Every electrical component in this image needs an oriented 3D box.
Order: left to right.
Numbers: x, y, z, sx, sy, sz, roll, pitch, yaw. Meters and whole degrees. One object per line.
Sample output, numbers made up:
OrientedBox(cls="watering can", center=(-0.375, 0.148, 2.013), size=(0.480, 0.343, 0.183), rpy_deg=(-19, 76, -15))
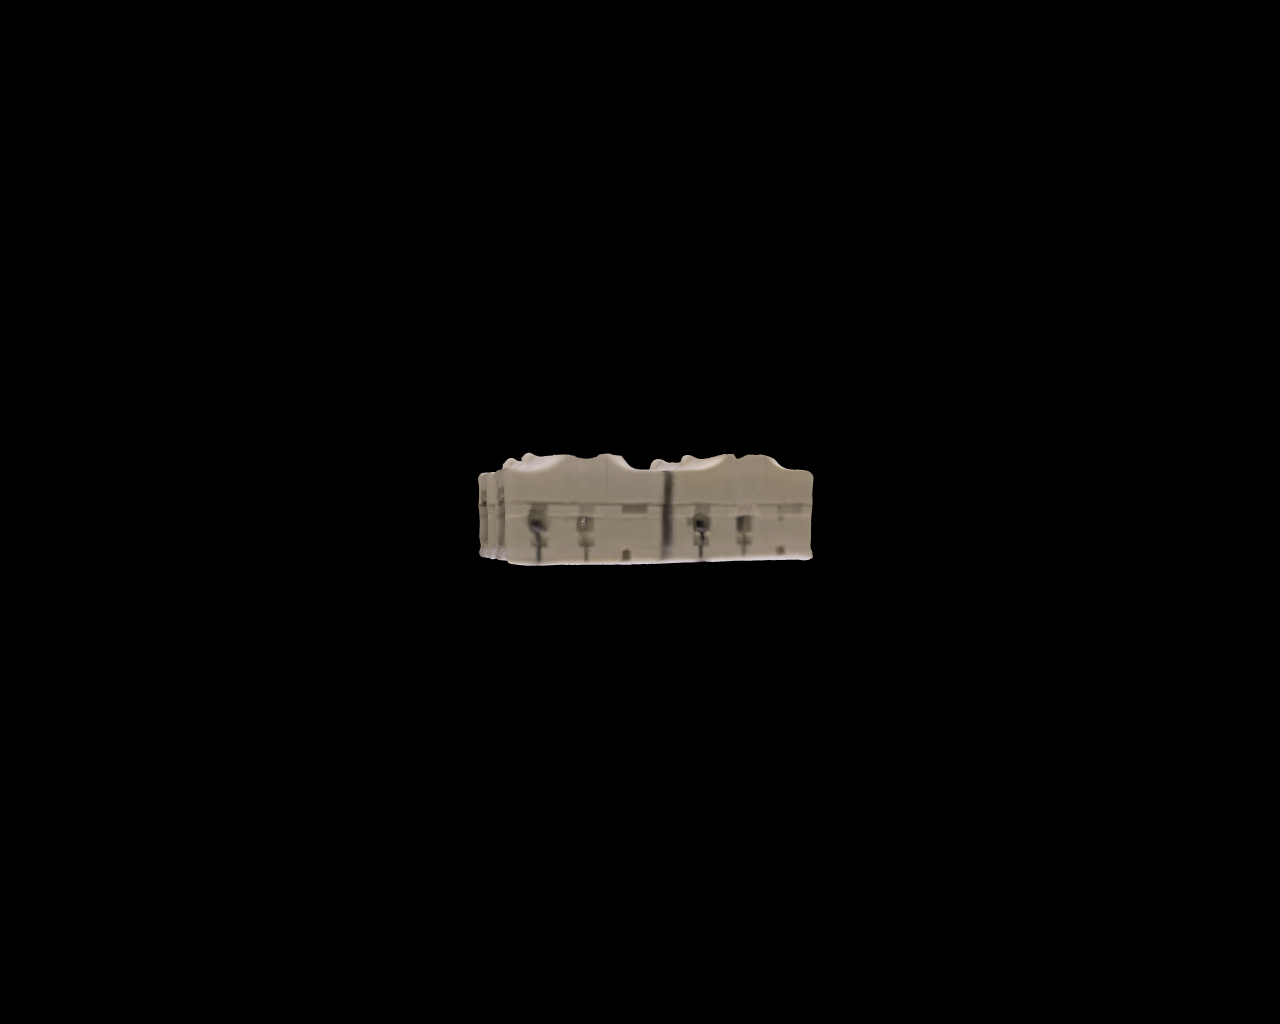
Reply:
OrientedBox(cls="electrical component", center=(0.001, -0.003, 0.650), size=(0.186, 0.060, 0.105), rpy_deg=(0, 0, -17))
